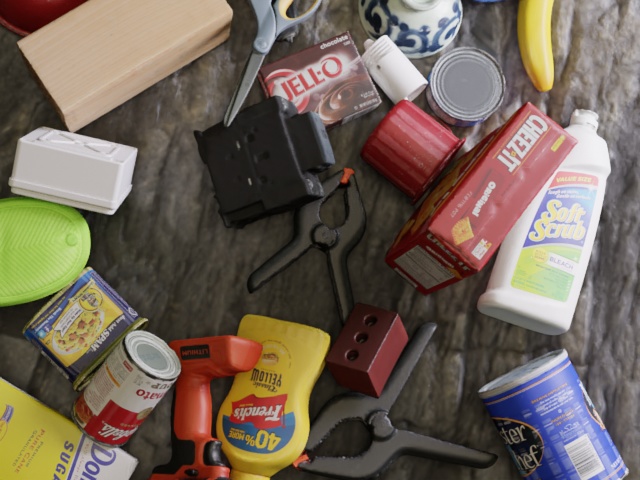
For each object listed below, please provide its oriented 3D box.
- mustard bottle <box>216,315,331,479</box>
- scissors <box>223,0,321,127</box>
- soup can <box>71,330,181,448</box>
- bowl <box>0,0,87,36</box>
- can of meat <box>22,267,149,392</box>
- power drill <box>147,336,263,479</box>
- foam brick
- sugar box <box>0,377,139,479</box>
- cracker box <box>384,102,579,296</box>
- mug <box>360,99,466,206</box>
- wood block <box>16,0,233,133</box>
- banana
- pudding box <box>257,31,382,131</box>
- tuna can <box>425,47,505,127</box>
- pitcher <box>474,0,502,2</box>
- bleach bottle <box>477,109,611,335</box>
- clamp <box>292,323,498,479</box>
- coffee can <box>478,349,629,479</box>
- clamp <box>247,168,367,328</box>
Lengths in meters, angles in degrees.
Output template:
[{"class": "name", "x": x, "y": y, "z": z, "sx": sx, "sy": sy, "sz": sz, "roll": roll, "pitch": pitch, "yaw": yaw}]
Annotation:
[{"class": "mustard bottle", "x": -0.056, "y": 0.178, "z": 1.100, "sx": 0.096, "sy": 0.058, "sz": 0.191, "roll": 11, "pitch": 80, "yaw": 17}, {"class": "scissors", "x": -0.073, "y": -0.221, "z": 1.122, "sx": 0.096, "sy": 0.016, "sz": 0.201, "roll": 39, "pitch": 76, "yaw": -1}, {"class": "soup can", "x": -0.193, "y": 0.148, "z": 1.065, "sx": 0.068, "sy": 0.068, "sz": 0.102, "roll": 40, "pitch": 111, "yaw": 1}, {"class": "bowl", "x": -0.296, "y": -0.301, "z": 1.158, "sx": 0.162, "sy": 0.055, "sz": 0.162, "roll": 1, "pitch": 81, "yaw": -7}, {"class": "can of meat", "x": -0.242, "y": 0.091, "z": 1.098, "sx": 0.084, "sy": 0.057, "sz": 0.102, "roll": 44, "pitch": 78, "yaw": 4}, {"class": "power drill", "x": -0.104, "y": 0.191, "z": 1.051, "sx": 0.057, "sy": 0.185, "sz": 0.187, "roll": 24, "pitch": 66, "yaw": -46}, {"class": "foam brick", "x": 0.049, "y": 0.115, "z": 1.113, "sx": 0.053, "sy": 0.051, "sz": 0.078, "roll": 13, "pitch": 59, "yaw": 29}, {"class": "sugar box", "x": -0.281, "y": 0.219, "z": 1.077, "sx": 0.176, "sy": 0.048, "sz": 0.093, "roll": 30, "pitch": 79, "yaw": 0}, {"class": "cracker box", "x": 0.154, "y": -0.036, "z": 1.085, "sx": 0.072, "sy": 0.214, "sz": 0.164, "roll": 39, "pitch": 78, "yaw": 0}, {"class": "mug", "x": 0.104, "y": -0.104, "z": 1.162, "sx": 0.081, "sy": 0.093, "sz": 0.117, "roll": 39, "pitch": 47, "yaw": 6}, {"class": "wood block", "x": -0.205, "y": -0.212, "z": 1.136, "sx": 0.206, "sy": 0.090, "sz": 0.091, "roll": -34, "pitch": 86, "yaw": -11}, {"class": "banana", "x": 0.262, "y": -0.269, "z": 1.227, "sx": 0.069, "sy": 0.037, "sz": 0.198, "roll": 21, "pitch": 79, "yaw": -1}, {"class": "pudding box", "x": -0.002, "y": -0.166, "z": 1.177, "sx": 0.113, "sy": 0.039, "sz": 0.090, "roll": -24, "pitch": 84, "yaw": -10}, {"class": "tuna can", "x": 0.162, "y": -0.171, "z": 1.201, "sx": 0.086, "sy": 0.034, "sz": 0.086, "roll": 1, "pitch": 81, "yaw": -6}, {"class": "pitcher", "x": 0.200, "y": -0.398, "z": 1.189, "sx": 0.144, "sy": 0.149, "sz": 0.243, "roll": 2, "pitch": 77, "yaw": -47}, {"class": "bleach bottle", "x": 0.255, "y": -0.028, "z": 1.175, "sx": 0.102, "sy": 0.068, "sz": 0.251, "roll": 19, "pitch": 77, "yaw": -4}, {"class": "clamp", "x": 0.065, "y": 0.186, "z": 1.127, "sx": 0.210, "sy": 0.036, "sz": 0.164, "roll": -15, "pitch": 73, "yaw": -5}, {"class": "coffee can", "x": 0.242, "y": 0.199, "z": 1.113, "sx": 0.102, "sy": 0.103, "sz": 0.140, "roll": -26, "pitch": 85, "yaw": -10}, {"class": "clamp", "x": -0.008, "y": 0.001, "z": 1.150, "sx": 0.120, "sy": 0.039, "sz": 0.171, "roll": 14, "pitch": 76, "yaw": -10}]
